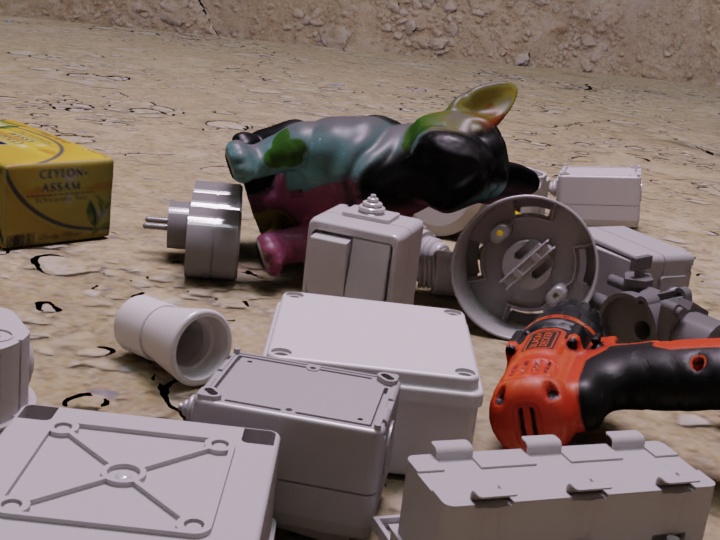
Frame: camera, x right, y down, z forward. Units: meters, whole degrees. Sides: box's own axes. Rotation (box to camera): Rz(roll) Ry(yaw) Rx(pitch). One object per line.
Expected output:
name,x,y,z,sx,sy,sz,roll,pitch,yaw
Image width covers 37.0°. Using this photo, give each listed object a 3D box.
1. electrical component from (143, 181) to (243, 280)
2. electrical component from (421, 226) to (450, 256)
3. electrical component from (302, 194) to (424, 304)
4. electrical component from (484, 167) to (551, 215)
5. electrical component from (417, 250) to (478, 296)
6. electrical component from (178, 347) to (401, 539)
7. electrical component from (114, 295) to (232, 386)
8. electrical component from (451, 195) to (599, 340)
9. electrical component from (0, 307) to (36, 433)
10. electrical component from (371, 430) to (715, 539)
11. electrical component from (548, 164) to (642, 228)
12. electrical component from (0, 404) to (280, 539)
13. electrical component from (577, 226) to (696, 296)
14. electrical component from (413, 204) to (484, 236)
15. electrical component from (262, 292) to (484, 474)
electrical component,-0.129,-0.034,0.827,0.074,0.052,0.138,4,17,-7
electrical component,0.044,-0.018,0.861,0.078,0.040,0.040,20,21,36
electrical component,0.000,0.000,0.687,0.062,0.096,0.061,12,17,17
electrical component,0.152,-0.069,1.050,0.050,0.055,0.089,12,17,17
electrical component,0.057,0.002,0.813,0.061,0.035,0.035,4,17,-4
electrical component,-0.035,0.077,0.477,0.096,0.061,0.061,9,17,7
electrical component,-0.111,0.037,0.619,0.065,0.044,0.044,15,18,41
electrical component,0.118,-0.004,0.754,0.099,0.099,0.064,11,11,14
electrical component,-0.198,0.051,0.520,0.080,0.051,0.080,6,17,-2
electrical component,0.076,0.104,0.428,0.121,0.063,0.079,0,17,-21
electrical component,0.238,-0.073,1.100,0.096,0.061,0.062,2,15,14
electrical component,-0.088,0.099,0.393,0.109,0.056,0.108,6,17,-1
electrical component,0.197,0.009,0.794,0.061,0.061,0.096,-3,19,-28
electrical component,0.078,-0.073,0.997,0.080,0.080,0.051,12,12,16
electrical component,0.004,0.058,0.565,0.109,0.056,0.108,6,17,-1
